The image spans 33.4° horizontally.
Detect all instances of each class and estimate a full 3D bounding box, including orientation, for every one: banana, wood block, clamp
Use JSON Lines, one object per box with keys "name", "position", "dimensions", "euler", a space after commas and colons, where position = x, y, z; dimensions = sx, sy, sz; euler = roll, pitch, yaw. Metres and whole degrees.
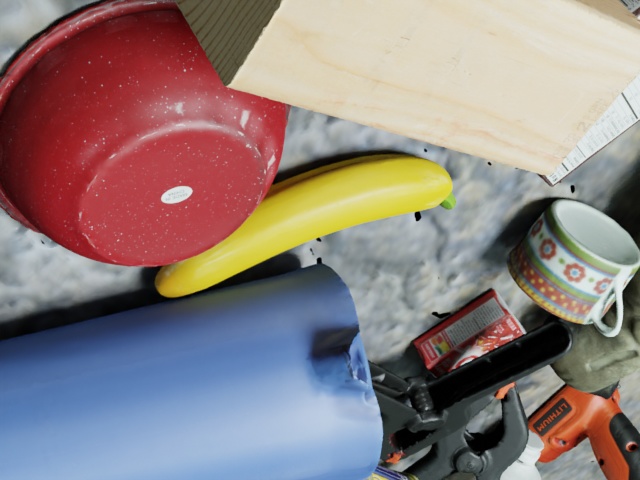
{"name": "banana", "position": [0.001, -0.013, 0.613], "dimensions": [0.197, 0.037, 0.070], "euler": [-15, 141, -17]}
{"name": "wood block", "position": [0.046, -0.106, 0.488], "dimensions": [0.205, 0.091, 0.090], "euler": [10, 128, -40]}
{"name": "clamp", "position": [0.065, 0.116, 0.765], "dimensions": [0.164, 0.036, 0.210], "euler": [-3, 152, -22]}
{"name": "clamp", "position": [0.113, 0.180, 0.887], "dimensions": [0.120, 0.039, 0.171], "euler": [8, 110, -5]}

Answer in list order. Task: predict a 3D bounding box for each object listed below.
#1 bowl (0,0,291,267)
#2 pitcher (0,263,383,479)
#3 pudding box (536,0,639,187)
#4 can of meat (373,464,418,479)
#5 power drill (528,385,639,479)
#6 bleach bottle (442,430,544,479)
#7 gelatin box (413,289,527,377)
{"name": "bowl", "position": [-0.079, -0.038, 0.518], "dimensions": [0.162, 0.055, 0.162], "euler": [-18, 142, -15]}
{"name": "pitcher", "position": [-0.098, 0.101, 0.623], "dimensions": [0.242, 0.145, 0.149], "euler": [-10, 127, -18]}
{"name": "pudding box", "position": [0.154, -0.092, 0.619], "dimensions": [0.113, 0.039, 0.090], "euler": [-37, 143, 14]}
{"name": "can of meat", "position": [0.025, 0.222, 0.843], "dimensions": [0.083, 0.058, 0.102], "euler": [31, 70, -38]}
{"name": "power drill", "position": [0.249, 0.228, 0.933], "dimensions": [0.057, 0.188, 0.185], "euler": [17, 123, -46]}
{"name": "bleach bottle", "position": [0.123, 0.265, 0.986], "dimensions": [0.067, 0.103, 0.251], "euler": [-5, 132, -48]}
{"name": "gelatin box", "position": [0.121, 0.084, 0.811], "dimensions": [0.073, 0.030, 0.089], "euler": [-34, 142, 8]}
